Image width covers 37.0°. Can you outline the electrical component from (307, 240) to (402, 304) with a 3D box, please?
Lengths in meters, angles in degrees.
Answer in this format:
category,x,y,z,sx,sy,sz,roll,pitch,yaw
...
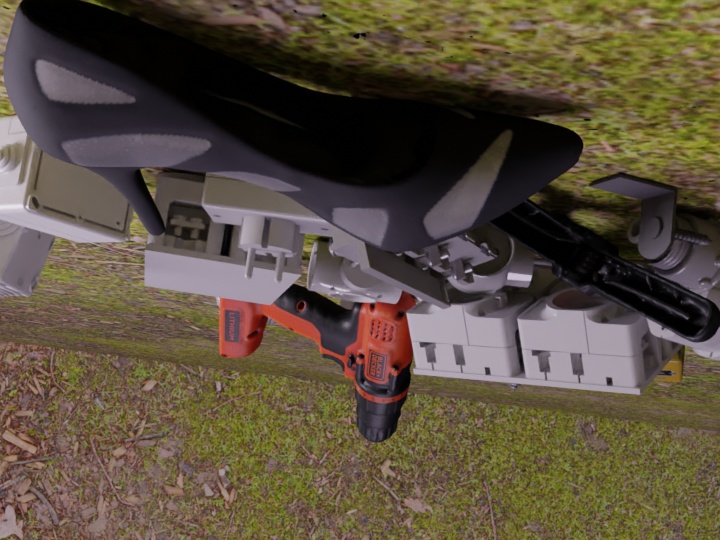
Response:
category,x,y,z,sx,sy,sz,roll,pitch,yaw
electrical component,0.000,0.000,0.901,0.077,0.044,0.079,9,171,-10

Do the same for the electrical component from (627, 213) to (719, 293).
category,x,y,z,sx,sy,sz,roll,pitch,yaw
electrical component,0.195,-0.016,0.666,0.062,0.048,0.048,19,167,-22

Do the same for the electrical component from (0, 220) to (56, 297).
category,x,y,z,sx,sy,sz,roll,pitch,yaw
electrical component,-0.244,-0.032,0.749,0.048,0.099,0.099,21,170,0

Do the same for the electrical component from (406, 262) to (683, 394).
category,x,y,z,sx,sy,sz,roll,pitch,yaw
electrical component,0.142,0.038,0.824,0.186,0.060,0.105,1,-160,36

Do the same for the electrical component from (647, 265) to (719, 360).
category,x,y,z,sx,sy,sz,roll,pitch,yaw
electrical component,0.231,0.016,0.719,0.051,0.080,0.080,17,168,-19

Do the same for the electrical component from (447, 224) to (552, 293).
category,x,y,z,sx,sy,sz,roll,pitch,yaw
electrical component,0.104,-0.008,0.780,0.079,0.043,0.077,7,170,0

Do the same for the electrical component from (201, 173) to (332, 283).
category,x,y,z,sx,sy,sz,roll,pitch,yaw
electrical component,-0.056,-0.030,0.676,0.083,0.075,0.047,7,170,2

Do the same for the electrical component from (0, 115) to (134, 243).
category,x,y,z,sx,sy,sz,roll,pitch,yaw
electrical component,-0.192,-0.057,0.664,0.061,0.061,0.096,0,168,37

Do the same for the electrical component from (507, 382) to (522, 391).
category,x,y,z,sx,sy,sz,roll,pitch,yaw
electrical component,0.147,0.065,1.010,0.062,0.096,0.061,4,169,24

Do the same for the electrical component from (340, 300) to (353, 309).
category,x,y,z,sx,sy,sz,roll,pitch,yaw
electrical component,0.020,0.051,1.067,0.076,0.083,0.047,-2,167,44

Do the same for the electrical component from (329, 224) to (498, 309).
category,x,y,z,sx,sy,sz,roll,pitch,yaw
electrical component,0.033,-0.028,0.647,0.063,0.078,0.121,-20,160,21

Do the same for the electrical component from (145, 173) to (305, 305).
category,x,y,z,sx,sy,sz,roll,pitch,yaw
electrical component,-0.105,-0.021,0.812,0.105,0.060,0.186,9,170,-10

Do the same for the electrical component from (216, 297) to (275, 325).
category,x,y,z,sx,sy,sz,roll,pitch,yaw
electrical component,-0.115,0.032,1.106,0.057,0.078,0.058,-12,178,-15

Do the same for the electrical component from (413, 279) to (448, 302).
category,x,y,z,sx,sy,sz,roll,pitch,yaw
electrical component,0.063,0.012,0.940,0.044,0.044,0.065,8,175,-4
